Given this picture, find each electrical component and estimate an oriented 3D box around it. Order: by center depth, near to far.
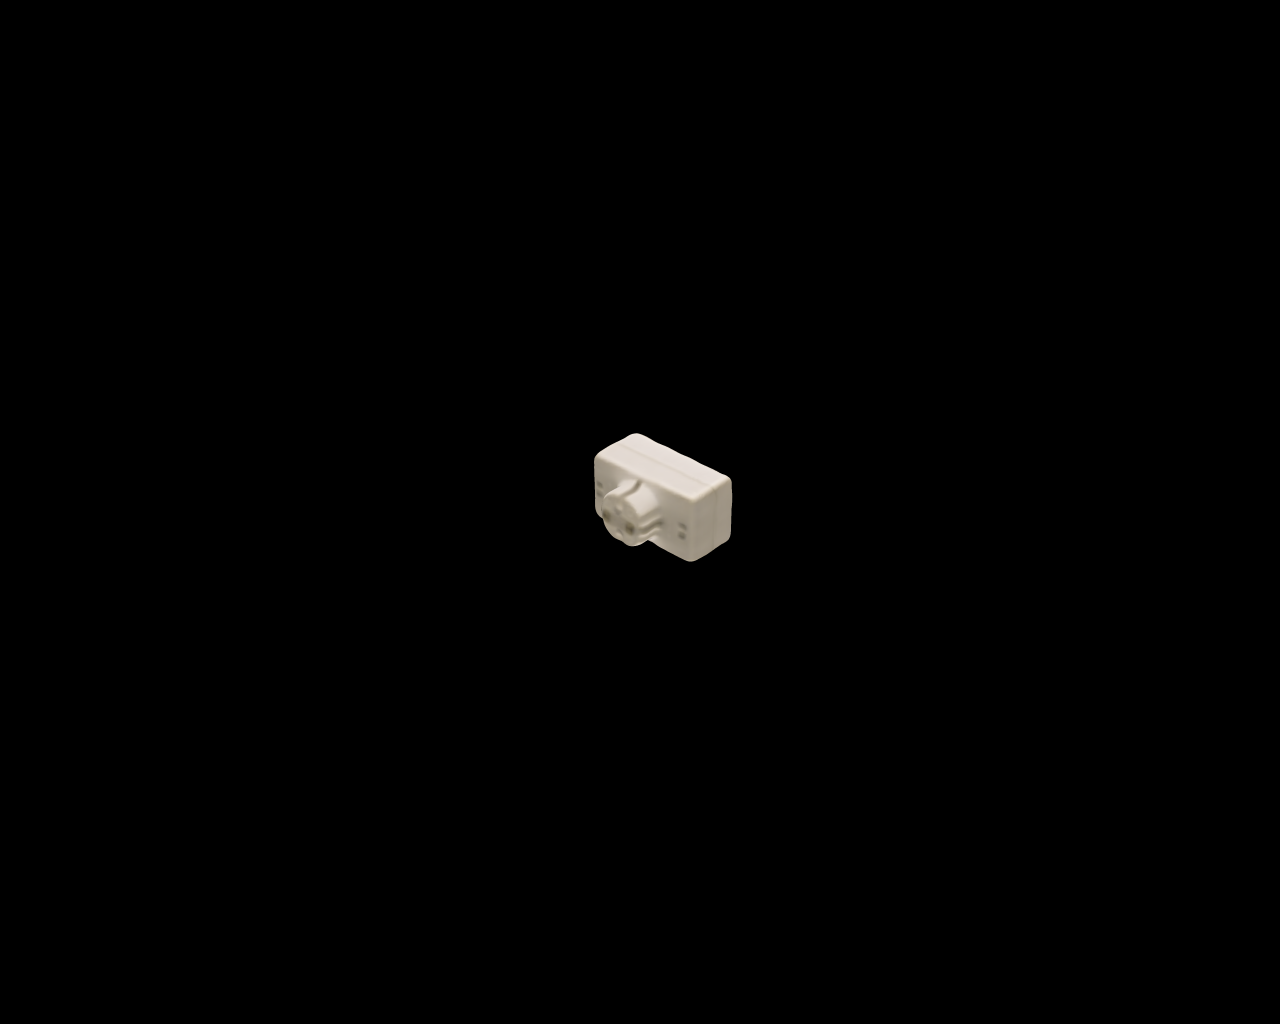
[{"bbox_3d":[0.001,-0.003,0.650,0.083,0.047,0.076,27,42,36],"label":"electrical component"}]
